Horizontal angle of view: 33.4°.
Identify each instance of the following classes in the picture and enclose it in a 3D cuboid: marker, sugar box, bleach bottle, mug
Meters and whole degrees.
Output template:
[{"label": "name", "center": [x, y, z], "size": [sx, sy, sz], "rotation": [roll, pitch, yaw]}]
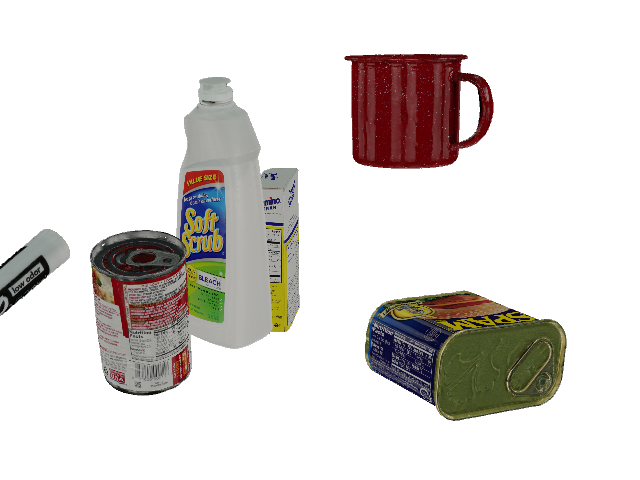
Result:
[{"label": "marker", "center": [-0.161, 0.035, 0.487], "size": [0.020, 0.020, 0.121], "rotation": [0, 34, 39]}, {"label": "sugar box", "center": [-0.052, 0.010, 1.248], "size": [0.048, 0.176, 0.093], "rotation": [0, 18, 9]}, {"label": "bleach bottle", "center": [-0.097, -0.029, 1.003], "size": [0.103, 0.251, 0.067], "rotation": [18, 29, 39]}, {"label": "mug", "center": [0.075, -0.098, 0.805], "size": [0.117, 0.081, 0.093], "rotation": [6, 13, 29]}]

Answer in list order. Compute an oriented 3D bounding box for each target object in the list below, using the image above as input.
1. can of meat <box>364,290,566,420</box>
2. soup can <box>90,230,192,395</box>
[{"label": "can of meat", "center": [0.091, 0.070, 0.687], "size": [0.101, 0.057, 0.084], "rotation": [-4, 14, -31]}, {"label": "soup can", "center": [-0.128, 0.053, 0.777], "size": [0.068, 0.102, 0.068], "rotation": [0, 28, 0]}]
